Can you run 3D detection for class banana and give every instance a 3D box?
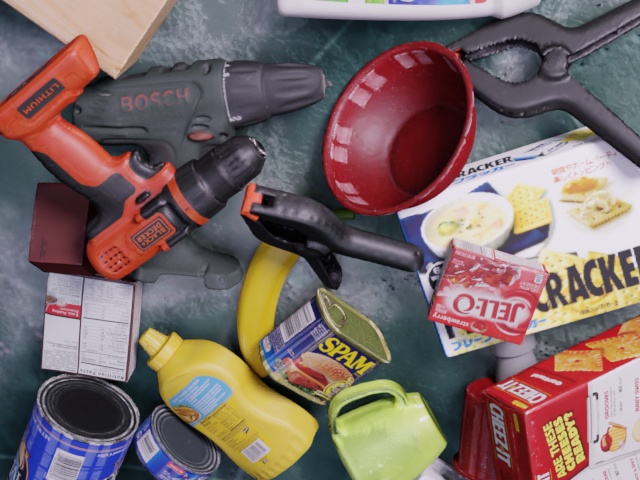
[{"bbox_3d":[-0.040,0.044,1.024,0.069,0.037,0.198,27,109,-7],"label":"banana"}]

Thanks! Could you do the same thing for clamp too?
[{"bbox_3d":[0.210,-0.157,0.918,0.210,0.036,0.164,14,83,16],"label":"clamp"},{"bbox_3d":[-0.006,0.001,0.945,0.171,0.039,0.120,27,146,-26],"label":"clamp"}]

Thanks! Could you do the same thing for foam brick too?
[{"bbox_3d":[-0.236,-0.010,0.995,0.053,0.051,0.078,4,79,3],"label":"foam brick"}]

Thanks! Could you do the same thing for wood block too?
[{"bbox_3d":[-0.228,-0.240,0.909,0.206,0.090,0.090,35,109,-9],"label":"wood block"}]

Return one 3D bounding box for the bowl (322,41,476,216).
[{"bbox_3d":[0.079,-0.089,0.930,0.162,0.162,0.055,-47,137,17],"label":"bowl"}]

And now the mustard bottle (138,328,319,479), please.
[{"bbox_3d":[-0.100,0.153,1.052,0.191,0.058,0.096,41,130,-9],"label":"mustard bottle"}]

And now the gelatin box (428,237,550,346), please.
[{"bbox_3d":[0.148,0.046,0.943,0.089,0.030,0.073,17,110,-2],"label":"gelatin box"}]

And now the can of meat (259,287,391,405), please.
[{"bbox_3d":[0.003,0.105,1.018,0.084,0.057,0.102,-39,132,18],"label":"can of meat"}]

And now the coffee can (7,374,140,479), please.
[{"bbox_3d":[-0.250,0.219,1.059,0.103,0.102,0.140,23,114,-4],"label":"coffee can"}]

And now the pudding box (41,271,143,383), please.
[{"bbox_3d":[-0.224,0.079,1.049,0.090,0.039,0.113,9,112,0],"label":"pudding box"}]

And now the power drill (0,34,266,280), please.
[{"bbox_3d":[-0.163,-0.076,0.893,0.184,0.057,0.187,-36,110,12],"label":"power drill"}]

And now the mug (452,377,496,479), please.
[{"bbox_3d":[0.188,0.183,1.036,0.117,0.093,0.081,-4,106,-24],"label":"mug"}]

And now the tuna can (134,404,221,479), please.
[{"bbox_3d":[-0.142,0.207,1.062,0.086,0.086,0.034,41,110,-10],"label":"tuna can"}]

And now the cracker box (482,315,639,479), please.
[{"bbox_3d":[0.261,0.178,0.983,0.213,0.072,0.164,-20,110,-24],"label":"cracker box"}]

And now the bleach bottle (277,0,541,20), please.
[{"bbox_3d":[0.089,-0.238,0.904,0.251,0.068,0.102,0,107,1],"label":"bleach bottle"}]
